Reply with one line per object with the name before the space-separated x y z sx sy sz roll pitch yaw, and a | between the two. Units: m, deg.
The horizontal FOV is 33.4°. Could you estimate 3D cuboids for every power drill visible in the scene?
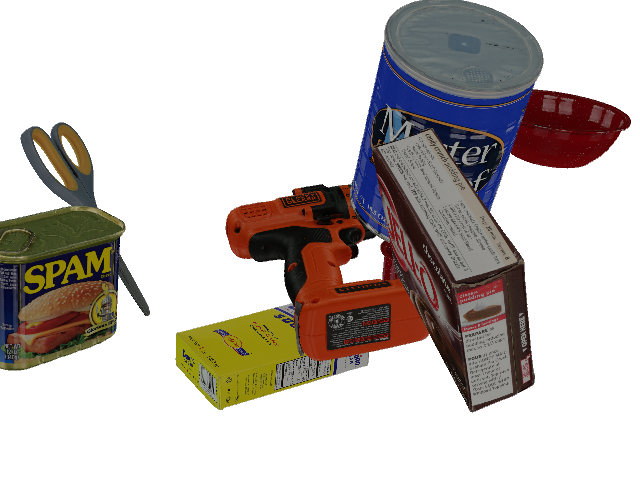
power drill | 0.027 0.015 0.876 0.184 0.057 0.188 -12 32 -11

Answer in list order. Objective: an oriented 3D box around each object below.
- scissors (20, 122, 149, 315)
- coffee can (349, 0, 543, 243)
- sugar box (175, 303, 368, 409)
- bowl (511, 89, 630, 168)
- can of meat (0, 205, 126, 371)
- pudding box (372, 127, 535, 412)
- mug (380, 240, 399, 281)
scissors | -0.209 -0.029 1.000 0.016 0.201 0.096 -24 27 19
coffee can | 0.081 -0.076 0.724 0.102 0.140 0.103 6 44 -6
sugar box | -0.047 0.109 1.074 0.175 0.048 0.093 -16 33 -30
bowl | 0.258 -0.121 1.186 0.162 0.055 0.162 5 23 -2
can of meat | -0.183 0.031 0.718 0.058 0.084 0.101 24 28 37
pudding box | 0.064 0.012 0.525 0.039 0.090 0.113 -21 42 -6
mug | 0.124 0.050 1.237 0.117 0.081 0.093 12 25 20
